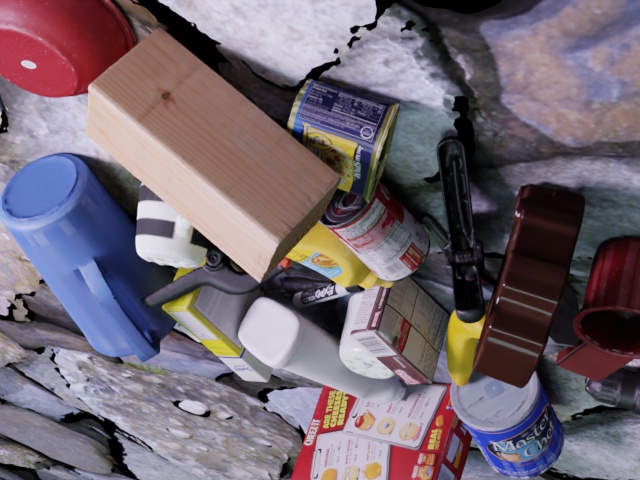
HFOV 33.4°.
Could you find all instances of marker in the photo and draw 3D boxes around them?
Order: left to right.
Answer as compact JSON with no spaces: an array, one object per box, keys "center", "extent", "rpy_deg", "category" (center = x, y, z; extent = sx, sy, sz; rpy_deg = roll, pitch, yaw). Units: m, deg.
[{"center":[0.013,0.059,1.222],"extent":[0.020,0.020,0.121],"rpy_deg":[36,147,-27],"category":"marker"}]

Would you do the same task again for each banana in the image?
[{"center":[0.157,0.107,1.137],"extent":[0.037,0.069,0.198],"rpy_deg":[-3,163,-3],"category":"banana"}]

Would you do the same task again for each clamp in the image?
[{"center":[-0.119,0.028,1.169],"extent":[0.171,0.120,0.039],"rpy_deg":[13,-171,10],"category":"clamp"},{"center":[0.132,0.024,0.973],"extent":[0.036,0.164,0.210],"rpy_deg":[-6,154,8],"category":"clamp"}]

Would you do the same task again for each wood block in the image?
[{"center":[-0.094,-0.073,0.921],"extent":[0.206,0.090,0.090],"rpy_deg":[40,154,6],"category":"wood block"}]

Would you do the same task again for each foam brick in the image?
[{"center":[0.285,0.103,1.094],"extent":[0.051,0.053,0.078],"rpy_deg":[22,152,-4],"category":"foam brick"}]

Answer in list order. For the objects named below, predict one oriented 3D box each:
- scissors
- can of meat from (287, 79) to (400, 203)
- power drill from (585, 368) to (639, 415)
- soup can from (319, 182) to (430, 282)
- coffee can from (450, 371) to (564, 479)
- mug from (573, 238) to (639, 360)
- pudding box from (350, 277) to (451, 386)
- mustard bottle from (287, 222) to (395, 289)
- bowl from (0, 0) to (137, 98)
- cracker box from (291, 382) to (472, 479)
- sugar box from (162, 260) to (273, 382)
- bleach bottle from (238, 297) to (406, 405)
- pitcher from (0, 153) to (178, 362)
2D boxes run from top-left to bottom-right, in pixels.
[{"center":[0.171,0.042,1.094],"extent":[0.096,0.016,0.201],"rpy_deg":[11,150,28],"category":"scissors"},{"center":[0.018,-0.087,0.933],"extent":[0.084,0.057,0.102],"rpy_deg":[19,151,6],"category":"can of meat"},{"center":[0.373,0.135,1.092],"extent":[0.184,0.057,0.187],"rpy_deg":[9,152,12],"category":"power drill"},{"center":[0.052,-0.013,1.024],"extent":[0.069,0.068,0.102],"rpy_deg":[-8,141,40],"category":"soup can"},{"center":[0.222,0.206,1.256],"extent":[0.103,0.102,0.140],"rpy_deg":[2,147,29],"category":"coffee can"},{"center":[0.296,0.056,0.976],"extent":[0.117,0.081,0.093],"rpy_deg":[20,151,0],"category":"mug"},{"center":[0.090,0.092,1.158],"extent":[0.039,0.090,0.113],"rpy_deg":[-10,138,40],"category":"pudding box"},{"center":[-0.007,0.001,1.092],"extent":[0.191,0.058,0.096],"rpy_deg":[27,165,-13],"category":"mustard bottle"},{"center":[-0.247,-0.177,0.947],"extent":[0.162,0.055,0.162],"rpy_deg":[16,151,9],"category":"bowl"},{"center":[0.085,0.268,1.384],"extent":[0.214,0.164,0.072],"rpy_deg":[-4,142,36],"category":"cracker box"},{"center":[-0.108,0.088,1.271],"extent":[0.048,0.093,0.176],"rpy_deg":[0,145,34],"category":"sugar box"},{"center":[0.021,0.150,1.290],"extent":[0.250,0.068,0.103],"rpy_deg":[31,179,-39],"category":"bleach bottle"},{"center":[-0.255,0.024,1.209],"extent":[0.149,0.145,0.242],"rpy_deg":[7,146,27],"category":"pitcher"}]
